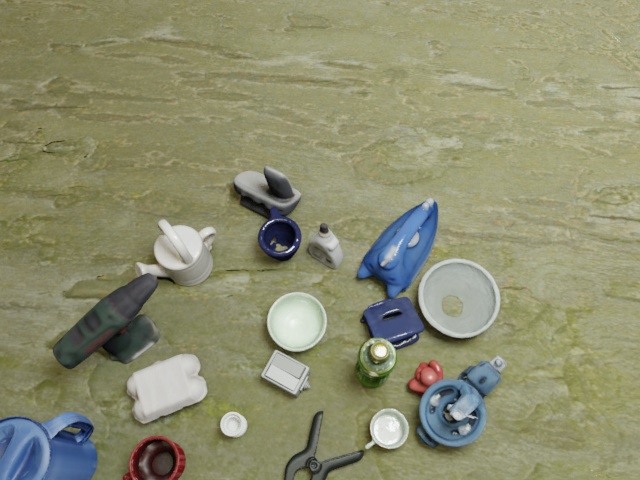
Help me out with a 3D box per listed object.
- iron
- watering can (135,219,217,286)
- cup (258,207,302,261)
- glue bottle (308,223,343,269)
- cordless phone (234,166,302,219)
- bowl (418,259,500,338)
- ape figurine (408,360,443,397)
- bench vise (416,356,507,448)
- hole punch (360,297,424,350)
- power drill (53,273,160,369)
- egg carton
[{"bbox_3d":[0.188,-0.012,1.212,0.118,0.141,0.258,32,72,13],"label":"iron"},{"bbox_3d":[-0.293,0.026,1.177,0.100,0.194,0.173,30,72,13],"label":"watering can"},{"bbox_3d":[-0.087,-0.004,1.239,0.091,0.095,0.117,-14,68,-4],"label":"cup"},{"bbox_3d":[0.011,0.004,1.191,0.078,0.173,0.037,33,72,14],"label":"glue bottle"},{"bbox_3d":[-0.119,-0.127,1.240,0.147,0.185,0.094,23,70,10],"label":"cordless phone"},{"bbox_3d":[0.283,0.127,1.190,0.167,0.075,0.167,0,68,1],"label":"bowl"},{"bbox_3d":[0.211,0.273,1.124,0.078,0.092,0.076,-20,69,-7],"label":"ape figurine"},{"bbox_3d":[0.261,0.282,1.050,0.121,0.220,0.207,27,71,11],"label":"bench vise"},{"bbox_3d":[0.145,0.168,1.168,0.108,0.091,0.101,-18,69,-6],"label":"hole punch"},{"bbox_3d":[-0.389,0.167,1.114,0.230,0.208,0.075,-39,72,-13],"label":"power drill"},{"bbox_3d":[-0.304,0.292,1.137,0.150,0.069,0.107,-22,69,-8],"label":"egg carton"}]
